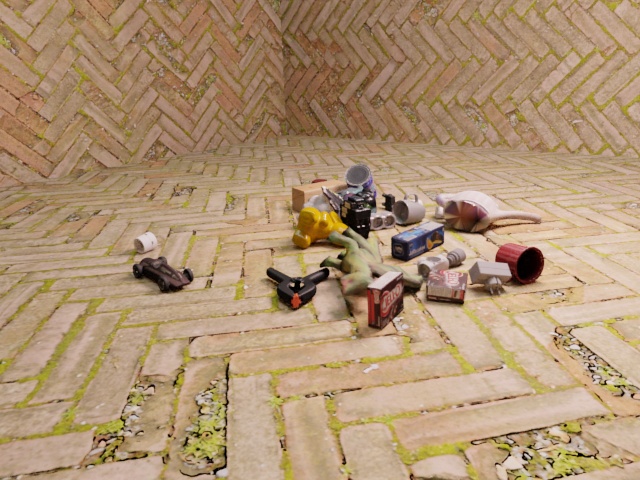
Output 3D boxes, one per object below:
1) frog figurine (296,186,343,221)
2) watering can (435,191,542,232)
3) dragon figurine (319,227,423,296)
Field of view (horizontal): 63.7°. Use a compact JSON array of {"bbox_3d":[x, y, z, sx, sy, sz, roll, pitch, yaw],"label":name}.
[{"bbox_3d":[0.005,-0.087,1.732,0.139,0.157,0.123,53,29,16],"label":"frog figurine"},{"bbox_3d":[0.546,-0.094,1.709,0.349,0.102,0.227,16,25,23],"label":"watering can"},{"bbox_3d":[0.147,0.067,1.300,0.245,0.120,0.413,31,23,26],"label":"dragon figurine"}]
